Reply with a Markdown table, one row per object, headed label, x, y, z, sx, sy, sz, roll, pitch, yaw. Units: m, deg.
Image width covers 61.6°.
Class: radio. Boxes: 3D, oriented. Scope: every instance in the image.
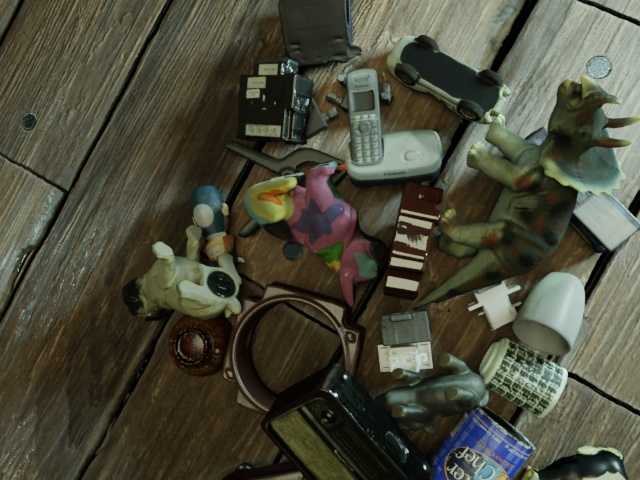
| label | x | y | z | sx | sy | sz | roll | pitch | yaw |
| --- | --- | --- | --- | --- | --- | --- | --- | --- | --- |
| radio | 0.042 | 0.290 | 0.742 | 0.131 | 0.073 | 0.229 | -40 | 94 | 27 |

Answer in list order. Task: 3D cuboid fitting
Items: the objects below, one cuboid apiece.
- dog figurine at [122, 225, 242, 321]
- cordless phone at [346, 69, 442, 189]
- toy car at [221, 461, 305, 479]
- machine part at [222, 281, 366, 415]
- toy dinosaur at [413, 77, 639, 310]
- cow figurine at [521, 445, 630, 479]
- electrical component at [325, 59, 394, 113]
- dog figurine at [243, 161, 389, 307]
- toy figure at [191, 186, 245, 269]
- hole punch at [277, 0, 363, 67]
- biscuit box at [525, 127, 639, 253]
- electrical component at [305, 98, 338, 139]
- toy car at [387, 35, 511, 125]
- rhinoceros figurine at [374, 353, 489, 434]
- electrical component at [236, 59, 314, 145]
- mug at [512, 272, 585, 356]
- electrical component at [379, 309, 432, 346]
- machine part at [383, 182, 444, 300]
| label | x | y | z | sx | sy | sz | roll | pitch | yaw |
| --- | --- | --- | --- | --- | --- | --- | --- | --- | --- |
| dog figurine | -0.225 | 0.095 | 0.871 | 0.172 | 0.121 | 0.190 | 52 | 129 | 15 |
| cordless phone | 0.110 | -0.175 | 0.829 | 0.147 | 0.089 | 0.184 | -5 | 92 | 11 |
| toy car | -0.062 | 0.373 | 0.836 | 0.202 | 0.089 | 0.053 | -13 | 83 | 8 |
| machine part | -0.040 | 0.178 | 0.847 | 0.201 | 0.087 | 0.201 | 15 | 88 | 12 |
| toy dinosaur | 0.280 | -0.034 | 0.750 | 0.192 | 0.131 | 0.404 | 28 | 121 | 22 |
| cow figurine | 0.351 | 0.348 | 0.766 | 0.167 | 0.068 | 0.098 | -7 | 79 | 7 |
| electrical component | 0.067 | -0.242 | 0.875 | 0.102 | 0.045 | 0.078 | 32 | 91 | 11 |
| dog figurine | -0.002 | -0.002 | 0.825 | 0.192 | 0.108 | 0.219 | -17 | 96 | 5 |
| toy figure | -0.177 | -0.013 | 0.903 | 0.064 | 0.058 | 0.154 | -23 | 82 | 47 |
| hole punch | -0.002 | -0.349 | 0.885 | 0.142 | 0.092 | 0.115 | -3 | 116 | 9 |
| biscuit box | 0.370 | -0.073 | 0.795 | 0.059 | 0.063 | 0.203 | -42 | 79 | 6 |
| electrical component | -0.019 | -0.206 | 0.899 | 0.094 | 0.021 | 0.063 | -27 | 81 | 16 |
| toy car | 0.201 | -0.253 | 0.846 | 0.202 | 0.056 | 0.073 | 33 | 87 | 10 |
| rhinoceros figurine | 0.149 | 0.235 | 0.785 | 0.190 | 0.112 | 0.073 | -31 | 43 | 27 |
| electrical component | -0.073 | -0.224 | 0.875 | 0.115 | 0.058 | 0.134 | 11 | 98 | 28 |
| mug | 0.345 | 0.107 | 0.776 | 0.109 | 0.081 | 0.107 | 46 | 65 | -24 |
| electrical component | 0.128 | 0.130 | 0.800 | 0.075 | 0.119 | 0.047 | -9 | 84 | 8 |
| machine part | 0.134 | 0.004 | 0.783 | 0.056 | 0.179 | 0.179 | 13 | 89 | 8 |
